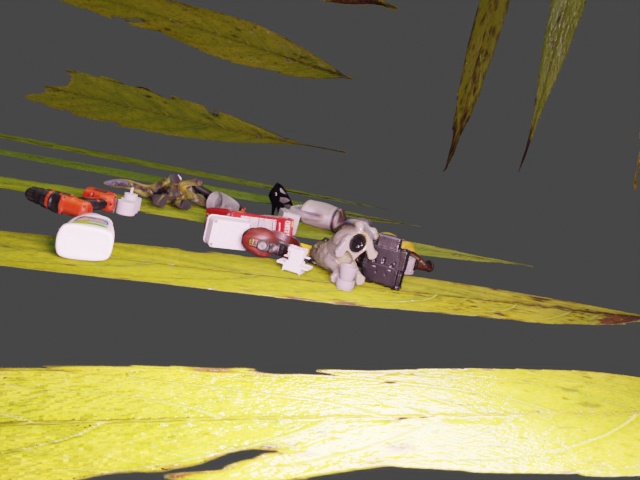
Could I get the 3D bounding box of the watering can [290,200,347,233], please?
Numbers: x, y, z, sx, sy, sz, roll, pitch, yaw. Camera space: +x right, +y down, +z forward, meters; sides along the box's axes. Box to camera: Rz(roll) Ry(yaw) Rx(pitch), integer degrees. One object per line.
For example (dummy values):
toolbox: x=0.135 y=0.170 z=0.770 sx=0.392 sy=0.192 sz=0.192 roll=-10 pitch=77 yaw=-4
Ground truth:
watering can: x=0.006 y=-0.107 z=2.125 sx=0.225 sy=0.103 sz=0.349 roll=17 pitch=10 yaw=15

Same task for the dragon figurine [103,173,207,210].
dragon figurine: x=-0.562 y=-0.161 z=1.791 sx=0.409 sy=0.123 sz=0.242 roll=9 pitch=-8 yaw=-35

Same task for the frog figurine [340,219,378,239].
frog figurine: x=0.142 y=-0.018 z=1.763 sx=0.137 sy=0.122 sz=0.160 roll=-5 pitch=6 yaw=42
